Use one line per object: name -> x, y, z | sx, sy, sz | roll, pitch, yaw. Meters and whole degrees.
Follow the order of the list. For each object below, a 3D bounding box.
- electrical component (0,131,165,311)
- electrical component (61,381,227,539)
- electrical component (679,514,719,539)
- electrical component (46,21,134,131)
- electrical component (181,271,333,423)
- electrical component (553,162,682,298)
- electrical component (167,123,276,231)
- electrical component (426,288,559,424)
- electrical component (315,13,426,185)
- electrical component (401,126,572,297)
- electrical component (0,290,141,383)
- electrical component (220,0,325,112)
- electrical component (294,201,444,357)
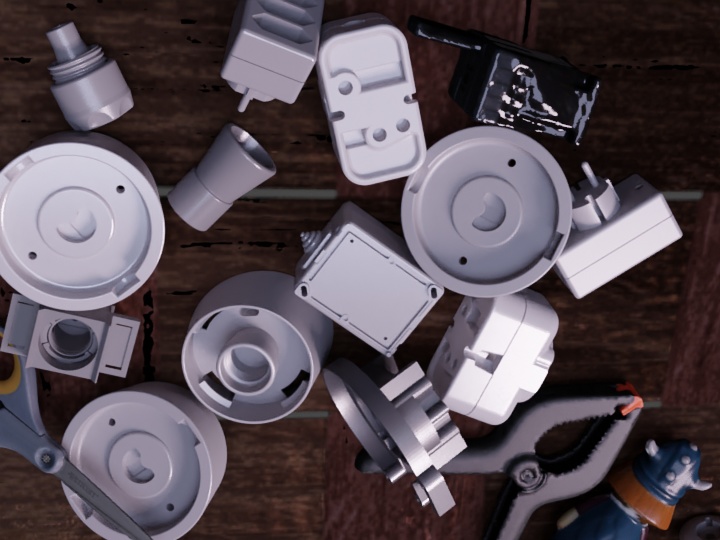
electrical component -> -0.177, -0.036, 0.676 | 0.108, 0.060, 0.108 | -3, 112, -7
electrical component -> -0.144, 0.129, 0.742 | 0.108, 0.060, 0.108 | 1, 98, 11
electrical component -> 0.282, 0.231, 0.861 | 0.048, 0.048, 0.062 | -15, 119, -2
electrical component -> -0.169, -0.119, 0.653 | 0.043, 0.043, 0.062 | -23, 113, 1
electrical component -> -0.071, 0.054, 0.739 | 0.099, 0.064, 0.099 | 2, 113, 5
electrical component -> 0.160, -0.038, 0.732 | 0.083, 0.047, 0.075 | -32, 113, 5
electrical component -> -0.092, -0.057, 0.692 | 0.065, 0.044, 0.044 | -42, 111, 14
electrical component -> 0.095, 0.057, 0.757 | 0.059, 0.053, 0.095 | 21, 107, -16
electrical component -> 0.004, -0.109, 0.673 | 0.054, 0.059, 0.095 | -14, 113, -3
electrical component -> 0.085, -0.037, 0.704 | 0.108, 0.060, 0.108 | 0, 92, 14
electrical component -> -0.187, 0.037, 0.702 | 0.081, 0.063, 0.042 | 15, 110, -13
electrical component -> -0.059, -0.130, 0.657 | 0.047, 0.065, 0.076 | 19, 137, -16
electrical component -> 0.000, 0.000, 0.720 | 0.096, 0.061, 0.061 | 35, 106, -13
